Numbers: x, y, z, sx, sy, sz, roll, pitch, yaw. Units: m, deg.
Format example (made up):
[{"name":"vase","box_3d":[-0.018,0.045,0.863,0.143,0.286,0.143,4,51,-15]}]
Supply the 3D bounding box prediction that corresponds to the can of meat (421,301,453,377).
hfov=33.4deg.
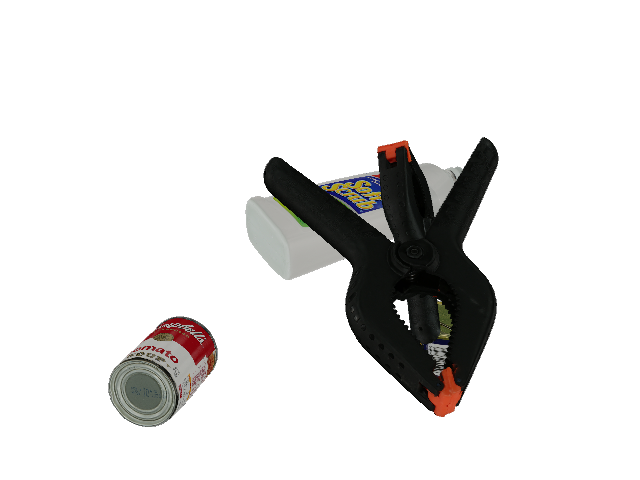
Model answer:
[{"name":"can of meat","box_3d":[0.141,0.130,1.269,0.057,0.084,0.102,6,19,2]}]

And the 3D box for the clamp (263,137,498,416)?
[{"name":"clamp","box_3d":[0.047,0.015,0.688,0.164,0.210,0.036,-1,-38,-3]}]

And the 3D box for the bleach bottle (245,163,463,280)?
[{"name":"bleach bottle","box_3d":[0.050,-0.038,1.186,0.250,0.068,0.103,-20,43,-24]}]

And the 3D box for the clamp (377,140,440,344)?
[{"name":"clamp","box_3d":[0.082,0.003,0.922,0.039,0.171,0.120,-17,18,17]}]

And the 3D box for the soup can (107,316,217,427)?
[{"name":"soup can","box_3d":[-0.144,0.119,0.979,0.068,0.068,0.102,0,17,16]}]
